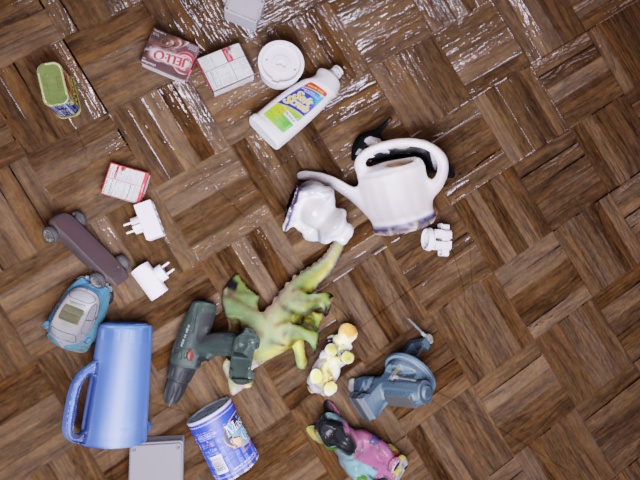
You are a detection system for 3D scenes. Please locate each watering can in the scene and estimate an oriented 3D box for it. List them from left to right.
[{"bbox_3d":[0.133,-0.112,1.208,0.346,0.105,0.222,-12,105,16],"label":"watering can"}]

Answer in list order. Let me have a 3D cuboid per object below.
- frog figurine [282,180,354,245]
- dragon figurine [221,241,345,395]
[{"bbox_3d":[0.004,-0.059,1.177,0.159,0.123,0.137,18,96,-11],"label":"frog figurine"},{"bbox_3d":[-0.103,0.147,1.157,0.243,0.120,0.416,17,73,1],"label":"dragon figurine"}]
